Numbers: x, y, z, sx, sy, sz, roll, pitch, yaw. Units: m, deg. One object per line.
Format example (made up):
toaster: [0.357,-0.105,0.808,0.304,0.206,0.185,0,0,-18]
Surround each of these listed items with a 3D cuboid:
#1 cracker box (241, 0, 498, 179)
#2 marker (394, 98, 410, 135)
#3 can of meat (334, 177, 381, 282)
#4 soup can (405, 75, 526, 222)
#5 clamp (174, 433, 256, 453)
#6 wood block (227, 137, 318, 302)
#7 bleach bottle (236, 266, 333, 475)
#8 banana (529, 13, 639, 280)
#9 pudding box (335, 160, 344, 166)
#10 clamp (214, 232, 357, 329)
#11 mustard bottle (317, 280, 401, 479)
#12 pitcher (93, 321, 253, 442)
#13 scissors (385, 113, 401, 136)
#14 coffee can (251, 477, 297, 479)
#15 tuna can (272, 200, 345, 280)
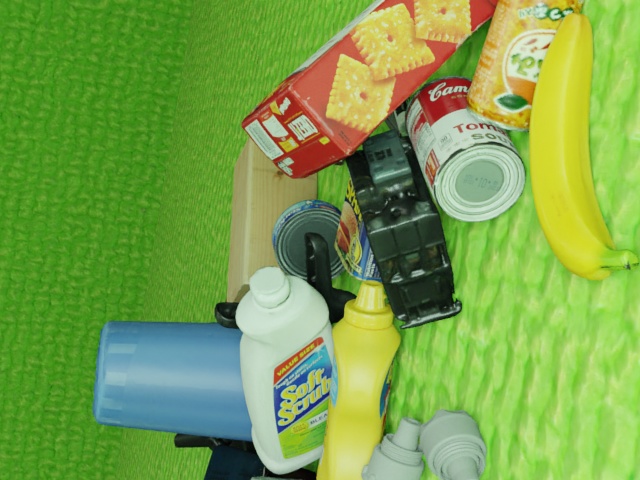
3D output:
cracker box: [0.051,-0.144,0.819,0.213,0.072,0.164,-43,8,-14]
marker: [0.075,-0.141,1.030,0.121,0.020,0.020,-100,24,-50]
can of meat: [0.052,-0.015,0.975,0.102,0.057,0.084,-113,32,-64]
soup can: [0.105,-0.068,0.785,0.102,0.068,0.069,-103,26,-53]
clamp: [-0.119,0.236,1.272,0.165,0.036,0.210,35,140,30]
wood block: [-0.057,-0.015,1.308,0.090,0.090,0.206,125,151,-57]
bleach bottle: [-0.031,0.112,0.944,0.068,0.102,0.251,58,169,38]
banana: [0.157,-0.049,0.653,0.070,0.037,0.198,-42,40,43]
pudding box: [0.012,-0.146,1.226,0.113,0.039,0.090,-111,34,-61]
clamp: [-0.017,0.071,0.985,0.171,0.120,0.039,54,-169,-45]
mustard bottle: [0.034,0.126,0.902,0.096,0.058,0.192,-67,-17,-72]
pitcher: [-0.112,0.142,1.131,0.149,0.242,0.145,123,151,-71]
scissors: [0.037,-0.157,1.117,0.096,0.016,0.202,-30,43,27]
coffee can: [-0.019,0.291,0.968,0.103,0.102,0.140,153,124,-72]
tuna can: [-0.007,0.001,1.125,0.034,0.086,0.086,-112,34,-67]
